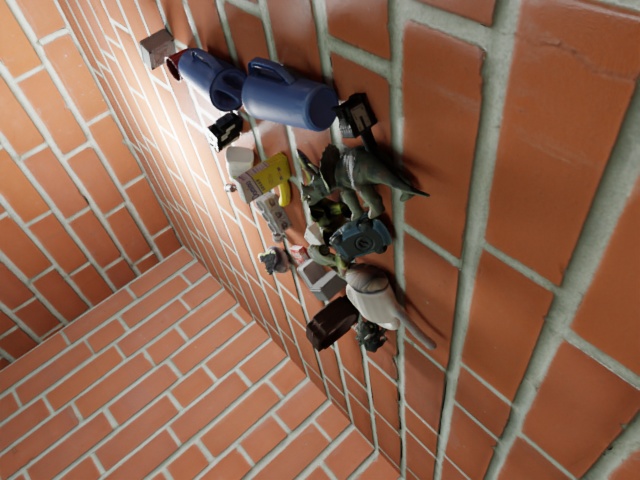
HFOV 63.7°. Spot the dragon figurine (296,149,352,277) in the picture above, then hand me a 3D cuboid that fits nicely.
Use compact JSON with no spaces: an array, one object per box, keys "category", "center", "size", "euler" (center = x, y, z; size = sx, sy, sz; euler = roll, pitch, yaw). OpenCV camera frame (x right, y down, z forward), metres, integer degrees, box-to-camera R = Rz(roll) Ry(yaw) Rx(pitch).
[{"category":"dragon figurine","center":[0.005,-0.078,1.543],"size":[0.408,0.123,0.242],"euler":[65,166,-6]}]

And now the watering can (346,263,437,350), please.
[{"category":"watering can","center":[0.195,0.192,1.544],"size":[0.350,0.105,0.220],"euler":[22,143,47]}]

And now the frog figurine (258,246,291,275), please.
[{"category":"frog figurine","center":[-0.178,0.091,2.230],"size":[0.139,0.122,0.159],"euler":[32,-172,27]}]
